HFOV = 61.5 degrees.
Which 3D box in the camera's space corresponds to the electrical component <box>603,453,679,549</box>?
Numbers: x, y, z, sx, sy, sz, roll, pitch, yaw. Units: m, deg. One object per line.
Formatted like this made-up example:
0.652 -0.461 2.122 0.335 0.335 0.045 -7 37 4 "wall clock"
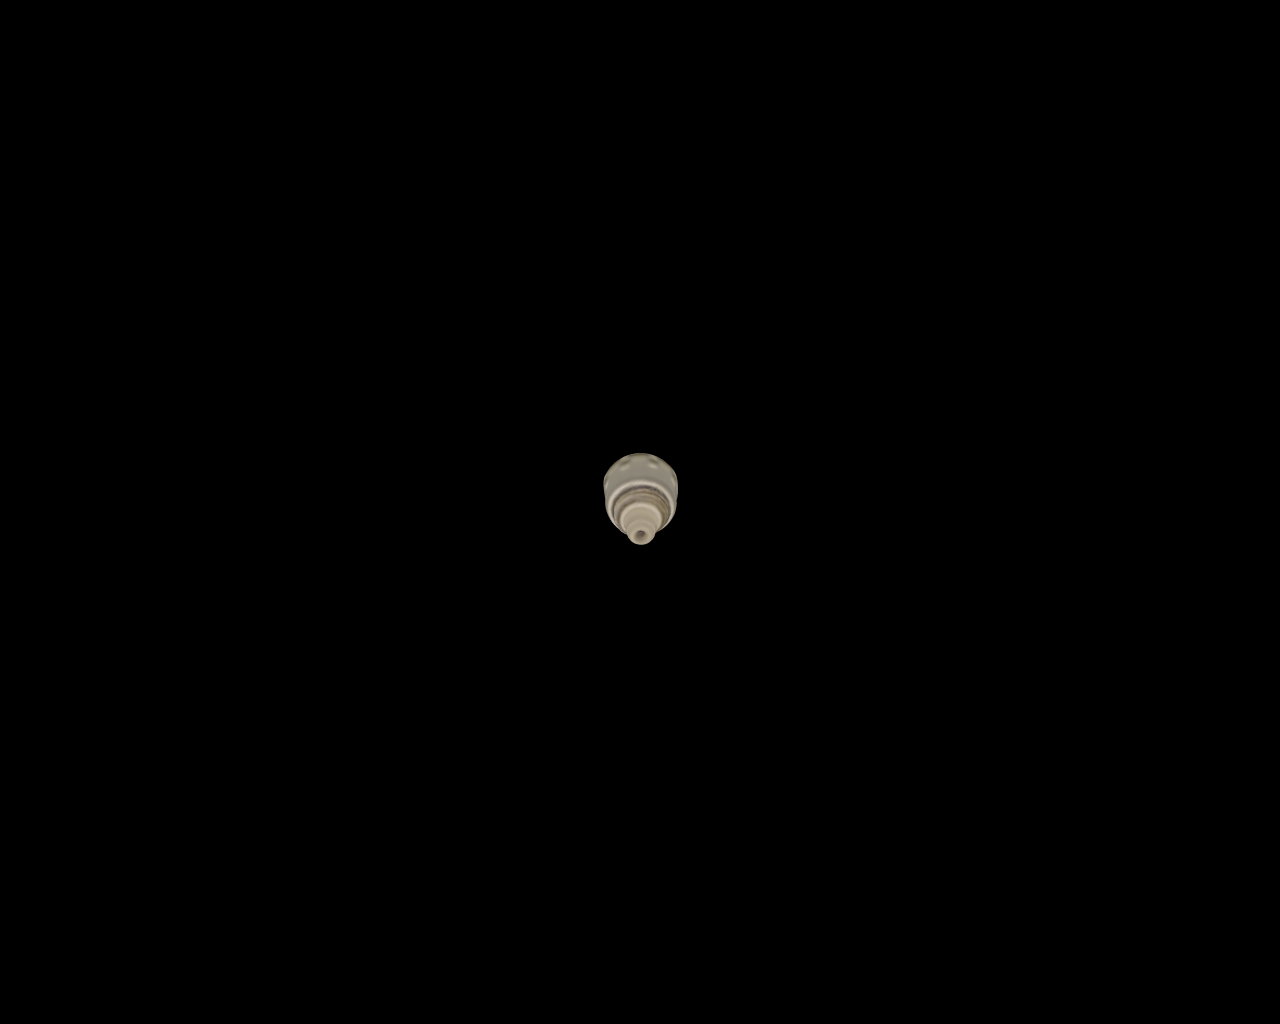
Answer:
0.001 -0.003 0.650 0.048 0.048 0.062 0 34 0 "electrical component"
